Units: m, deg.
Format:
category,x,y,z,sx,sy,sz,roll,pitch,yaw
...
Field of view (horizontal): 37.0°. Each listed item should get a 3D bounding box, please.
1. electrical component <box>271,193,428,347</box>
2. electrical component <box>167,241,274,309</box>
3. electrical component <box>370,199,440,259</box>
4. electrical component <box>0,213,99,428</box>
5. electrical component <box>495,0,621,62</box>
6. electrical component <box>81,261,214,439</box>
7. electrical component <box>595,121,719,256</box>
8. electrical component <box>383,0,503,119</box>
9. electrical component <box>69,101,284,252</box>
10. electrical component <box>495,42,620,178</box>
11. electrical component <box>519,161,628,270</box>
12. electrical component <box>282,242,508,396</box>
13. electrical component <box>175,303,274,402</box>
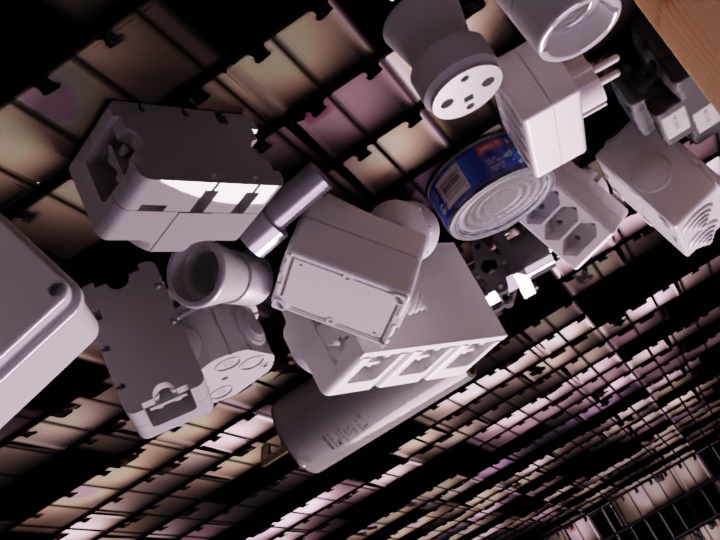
category,x,y,z,sx,sy,sz,roll,pitch,yaw
electrical component,0.000,0.000,0.688,0.096,0.061,0.061,20,142,-2
electrical component,-0.084,0.004,0.677,0.044,0.044,0.065,-37,159,20
electrical component,0.035,-0.027,0.740,0.048,0.048,0.062,-40,171,25
electrical component,-0.198,0.034,0.534,0.113,0.078,0.057,-45,163,-17
electrical component,0.105,-0.144,0.571,0.055,0.047,0.055,-23,156,-11
electrical component,-0.130,0.051,0.660,0.050,0.089,0.055,-23,156,-11
electrical component,0.227,-0.062,0.804,0.048,0.099,0.100,-45,154,6
electrical component,0.043,-0.112,0.559,0.045,0.055,0.045,-23,156,-11
electrical component,-0.095,-0.046,0.552,0.089,0.050,0.055,-1,145,-45
electrical component,0.127,-0.109,0.665,0.076,0.047,0.083,-29,156,3
electrical component,0.163,-0.052,0.807,0.047,0.066,0.076,-51,176,42
electrical component,0.021,0.034,0.787,0.150,0.089,0.061,-3,146,-44
electrical component,-0.103,0.054,0.743,0.080,0.051,0.080,-23,156,-11
